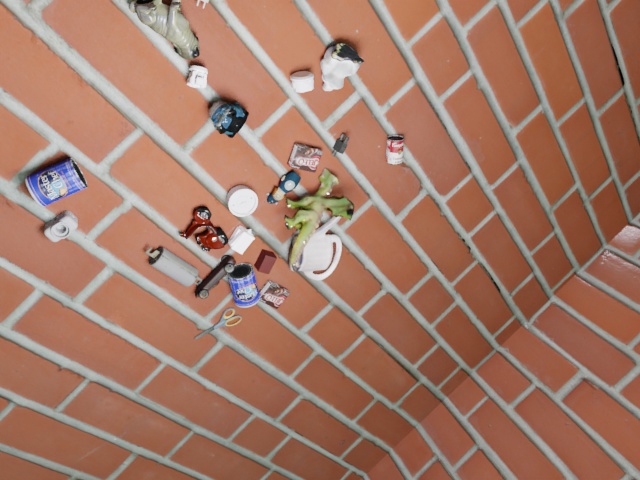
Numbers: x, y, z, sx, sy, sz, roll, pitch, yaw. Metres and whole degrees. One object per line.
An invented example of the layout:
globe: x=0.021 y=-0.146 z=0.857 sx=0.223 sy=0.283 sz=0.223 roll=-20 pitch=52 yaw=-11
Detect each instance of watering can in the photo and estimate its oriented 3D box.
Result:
watering can: x=-0.011 y=0.013 z=2.048 sx=0.225 sy=0.106 sz=0.341 roll=-2 pitch=117 yaw=-25

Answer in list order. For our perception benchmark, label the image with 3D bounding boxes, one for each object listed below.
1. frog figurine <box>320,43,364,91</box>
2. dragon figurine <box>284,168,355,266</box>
frog figurine: x=0.064 y=-0.595 z=1.790 sx=0.138 sy=0.124 sz=0.156 roll=-14 pitch=158 yaw=-29
dragon figurine: x=0.006 y=-0.094 z=1.867 sx=0.242 sy=0.420 sz=0.120 roll=-13 pitch=141 yaw=15
